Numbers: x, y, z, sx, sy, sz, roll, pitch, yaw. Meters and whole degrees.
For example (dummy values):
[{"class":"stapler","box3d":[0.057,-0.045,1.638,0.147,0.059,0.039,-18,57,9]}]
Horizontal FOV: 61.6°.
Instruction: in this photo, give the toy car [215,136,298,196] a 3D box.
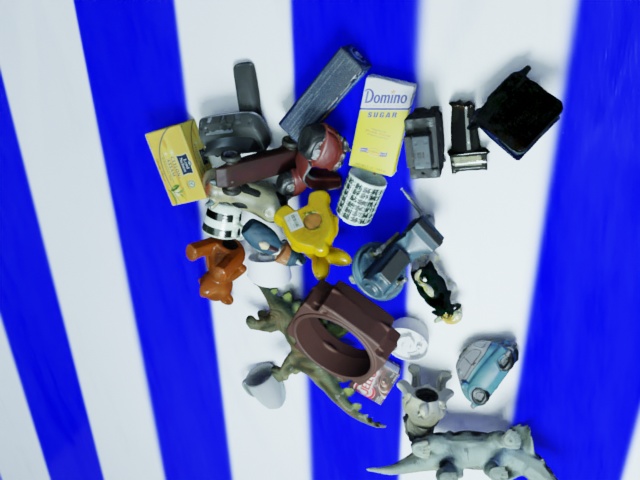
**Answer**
[{"class":"toy car","box3d":[-0.120,-0.150,1.075,0.053,0.202,0.089,45,142,39]}]

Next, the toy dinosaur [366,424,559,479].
[{"class":"toy dinosaur","box3d":[0.314,0.468,1.174,0.405,0.192,0.131,-2,73,12]}]

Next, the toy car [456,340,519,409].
[{"class":"toy car","box3d":[0.345,0.270,1.144,0.103,0.109,0.161,34,112,23]}]

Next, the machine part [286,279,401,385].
[{"class":"machine part","box3d":[0.042,0.189,1.084,0.201,0.087,0.201,34,140,3]}]

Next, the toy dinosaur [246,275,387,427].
[{"class":"toy dinosaur","box3d":[-0.021,0.260,1.254,0.198,0.105,0.471,-30,96,27]}]

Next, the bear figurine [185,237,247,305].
[{"class":"bear figurine","box3d":[-0.247,0.082,1.240,0.120,0.132,0.195,38,127,12]}]

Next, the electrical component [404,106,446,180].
[{"class":"electrical component","box3d":[0.192,-0.174,0.976,0.058,0.134,0.114,-3,114,22]}]

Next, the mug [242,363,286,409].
[{"class":"mug","box3d":[-0.142,0.384,1.376,0.110,0.081,0.107,-18,115,20]}]

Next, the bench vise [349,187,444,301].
[{"class":"bench vise","box3d":[0.134,0.037,1.088,0.129,0.223,0.240,36,152,-10]}]

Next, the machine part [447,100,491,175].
[{"class":"machine part","box3d":[0.271,-0.191,0.997,0.084,0.039,0.138,-3,114,29]}]

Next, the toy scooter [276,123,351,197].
[{"class":"toy scooter","box3d":[0.005,-0.148,1.063,0.135,0.075,0.183,9,136,-29]}]

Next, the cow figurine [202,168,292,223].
[{"class":"cow figurine","box3d":[-0.161,-0.095,1.140,0.195,0.127,0.085,24,116,5]}]

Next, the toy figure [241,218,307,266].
[{"class":"toy figure","box3d":[-0.096,0.012,1.142,0.154,0.064,0.058,38,142,-24]}]

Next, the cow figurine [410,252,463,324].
[{"class":"cow figurine","box3d":[0.246,0.115,1.109,0.068,0.098,0.167,-29,101,21]}]

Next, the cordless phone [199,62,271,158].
[{"class":"cordless phone","box3d":[-0.185,-0.266,1.110,0.147,0.089,0.184,-2,101,21]}]

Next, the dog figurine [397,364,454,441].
[{"class":"dog figurine","box3d":[0.230,0.403,1.207,0.121,0.172,0.190,13,110,25]}]

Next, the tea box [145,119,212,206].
[{"class":"tea box","box3d":[-0.303,-0.170,1.189,0.098,0.068,0.169,-11,108,24]}]

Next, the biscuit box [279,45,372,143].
[{"class":"biscuit box","box3d":[0.009,-0.278,1.035,0.063,0.059,0.202,45,120,-3]}]

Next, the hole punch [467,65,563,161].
[{"class":"hole punch","box3d":[0.343,-0.212,0.932,0.142,0.092,0.116,-48,69,14]}]

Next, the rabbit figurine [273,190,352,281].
[{"class":"rabbit figurine","box3d":[-0.002,-0.003,1.111,0.122,0.173,0.162,-33,76,-9]}]
